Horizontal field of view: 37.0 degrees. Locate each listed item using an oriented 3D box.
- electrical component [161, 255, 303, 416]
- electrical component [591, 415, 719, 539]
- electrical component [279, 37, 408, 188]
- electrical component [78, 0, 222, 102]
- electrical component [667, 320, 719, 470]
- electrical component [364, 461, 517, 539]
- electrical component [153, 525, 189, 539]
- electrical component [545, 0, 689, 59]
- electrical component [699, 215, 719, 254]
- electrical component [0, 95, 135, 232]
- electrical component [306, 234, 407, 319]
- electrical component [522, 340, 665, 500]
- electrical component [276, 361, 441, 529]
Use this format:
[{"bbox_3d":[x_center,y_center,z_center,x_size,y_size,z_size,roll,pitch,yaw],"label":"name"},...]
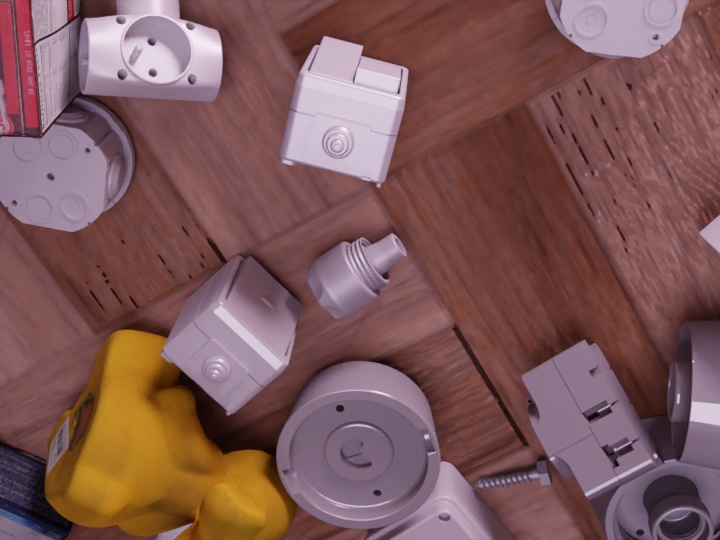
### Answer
[{"bbox_3d":[-0.078,0.040,0.685,0.061,0.096,0.062,-41,105,17],"label":"electrical component"},{"bbox_3d":[0.215,0.161,0.737,0.108,0.060,0.108,1,113,3],"label":"electrical component"},{"bbox_3d":[-0.007,-0.093,0.623,0.062,0.096,0.061,14,113,-2],"label":"electrical component"},{"bbox_3d":[-0.125,-0.140,0.634,0.077,0.044,0.079,0,81,-22],"label":"electrical component"},{"bbox_3d":[0.231,0.080,0.683,0.064,0.099,0.099,4,113,9],"label":"electrical component"},{"bbox_3d":[0.064,0.205,0.767,0.078,0.057,0.113,-35,107,17],"label":"electrical component"},{"bbox_3d":[-0.129,0.191,0.784,0.040,0.040,0.046,15,107,-3],"label":"electrical component"},{"bbox_3d":[0.146,-0.160,0.610,0.080,0.051,0.080,1,113,3],"label":"electrical component"},{"bbox_3d":[0.264,-0.008,0.639,0.108,0.108,0.060,37,104,-12],"label":"electrical component"},{"bbox_3d":[-0.185,-0.066,0.671,0.080,0.051,0.080,1,113,3],"label":"electrical component"},{"bbox_3d":[0.000,0.000,0.692,0.062,0.043,0.043,-33,107,15],"label":"electrical component"},{"bbox_3d":[0.148,0.099,0.700,0.056,0.050,0.089,-32,71,16],"label":"electrical component"},{"bbox_3d":[0.000,0.113,0.730,0.108,0.060,0.108,1,113,3],"label":"electrical component"}]
